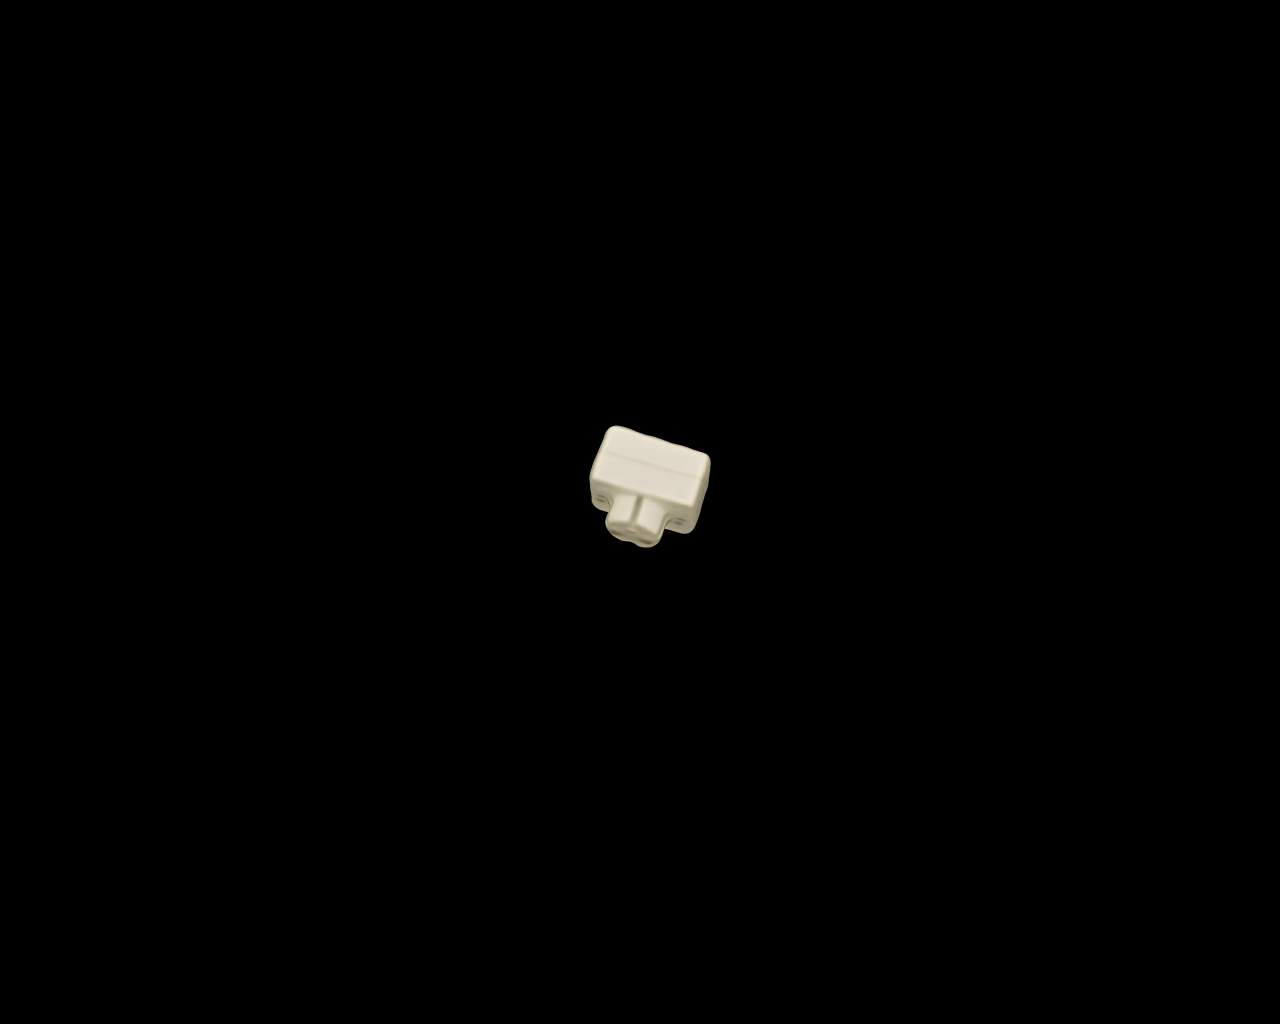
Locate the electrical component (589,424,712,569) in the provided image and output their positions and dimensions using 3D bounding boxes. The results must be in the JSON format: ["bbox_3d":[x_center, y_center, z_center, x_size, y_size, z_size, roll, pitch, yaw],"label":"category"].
[{"bbox_3d":[0.001,-0.003,0.650,0.066,0.077,0.047,17,-22,7],"label":"electrical component"}]
